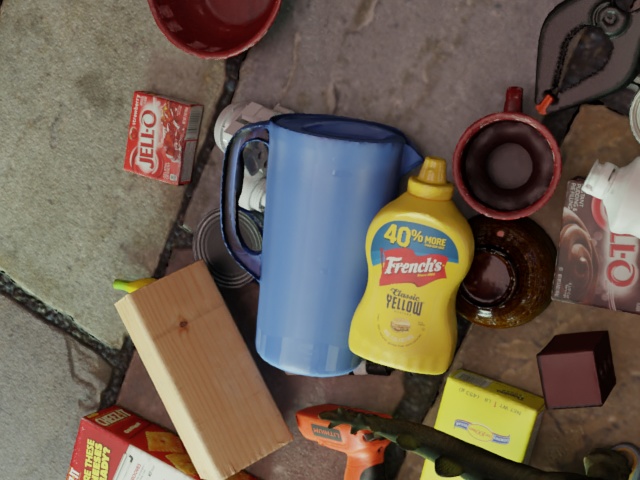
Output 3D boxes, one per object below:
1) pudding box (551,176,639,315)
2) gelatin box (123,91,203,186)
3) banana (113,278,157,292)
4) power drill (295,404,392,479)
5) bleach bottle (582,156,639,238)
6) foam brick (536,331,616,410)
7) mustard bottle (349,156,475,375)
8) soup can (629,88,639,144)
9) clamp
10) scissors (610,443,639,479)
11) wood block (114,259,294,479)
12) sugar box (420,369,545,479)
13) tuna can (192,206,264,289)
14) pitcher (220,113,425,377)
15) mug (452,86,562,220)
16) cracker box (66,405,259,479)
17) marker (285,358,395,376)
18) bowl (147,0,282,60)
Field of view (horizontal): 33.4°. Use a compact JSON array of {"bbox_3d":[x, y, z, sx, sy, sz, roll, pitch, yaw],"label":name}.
[{"bbox_3d":[0.260,0.005,0.949,0.090,0.039,0.113,10,102,24],"label":"pudding box"},{"bbox_3d":[-0.169,-0.109,1.145,0.073,0.030,0.089,17,104,23],"label":"gelatin box"},{"bbox_3d":[-0.158,0.118,1.173,0.070,0.037,0.198,-30,83,39],"label":"banana"},{"bbox_3d":[0.018,0.265,1.085,0.185,0.057,0.188,0,96,44],"label":"power drill"},{"bbox_3d":[0.330,0.010,0.869,0.251,0.068,0.102,27,91,9],"label":"bleach bottle"},{"bbox_3d":[0.232,0.117,0.959,0.051,0.078,0.053,-9,95,25],"label":"foam brick"},{"bbox_3d":[0.087,0.019,0.956,0.096,0.058,0.192,14,106,16],"label":"mustard bottle"},{"bbox_3d":[0.296,-0.104,0.880,0.069,0.102,0.068,4,99,25],"label":"soup can"},{"bbox_3d":[0.264,-0.190,0.920,0.165,0.036,0.210,34,110,16],"label":"clamp"},{"bbox_3d":[0.286,0.288,0.992,0.096,0.016,0.202,11,103,24],"label":"scissors"},{"bbox_3d":[-0.121,0.135,1.100,0.206,0.090,0.090,64,160,1],"label":"wood block"},{"bbox_3d":[0.149,0.222,1.032,0.093,0.048,0.176,19,104,23],"label":"sugar box"},{"bbox_3d":[-0.089,0.006,1.122,0.086,0.033,0.086,4,99,25],"label":"tuna can"},{"bbox_3d":[-0.007,0.001,1.029,0.149,0.144,0.243,24,112,45],"label":"pitcher"},{"bbox_3d":[0.169,-0.078,0.951,0.093,0.081,0.117,2,94,14],"label":"mug"},{"bbox_3d":[-0.182,0.304,1.191,0.214,0.072,0.164,23,106,22],"label":"cracker box"},{"bbox_3d":[0.020,0.130,1.095,0.121,0.020,0.020,-3,96,26],"label":"marker"},{"bbox_3d":[-0.094,-0.262,1.072,0.162,0.055,0.162,4,100,25],"label":"bowl"}]
